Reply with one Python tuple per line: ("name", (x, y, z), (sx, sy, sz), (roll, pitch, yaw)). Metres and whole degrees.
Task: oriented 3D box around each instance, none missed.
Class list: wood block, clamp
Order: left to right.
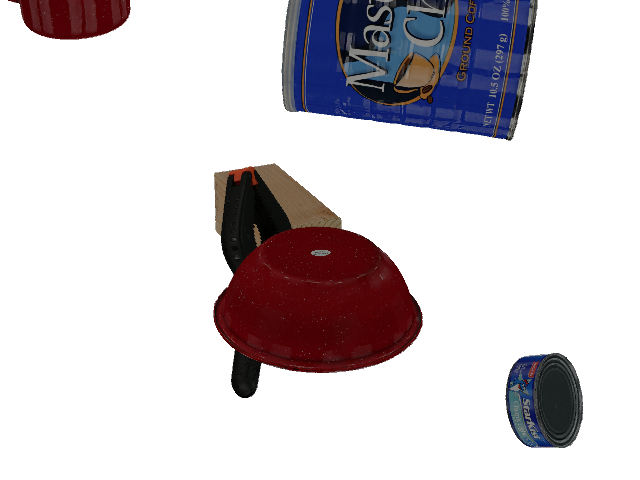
("clamp", (-0.046, 0.033, 1.031), (0.036, 0.210, 0.164), (-10, 0, 33))
("wood block", (-0.057, -0.018, 1.343), (0.090, 0.090, 0.206), (-10, 26, -22))

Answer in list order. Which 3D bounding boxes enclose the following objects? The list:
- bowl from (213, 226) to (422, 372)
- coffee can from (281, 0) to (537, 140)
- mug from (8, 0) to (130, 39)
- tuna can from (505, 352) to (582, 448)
("bowl", (-0.001, 0.033, 0.811), (0.162, 0.055, 0.162), (1, 27, -1))
("coffee can", (0.054, -0.121, 0.652), (0.140, 0.103, 0.103), (8, 1, 5))
("mug", (-0.197, -0.201, 0.790), (0.117, 0.081, 0.093), (1, 36, 1))
("tuna can", (0.205, 0.147, 0.977), (0.034, 0.086, 0.085), (-10, -7, 40))
